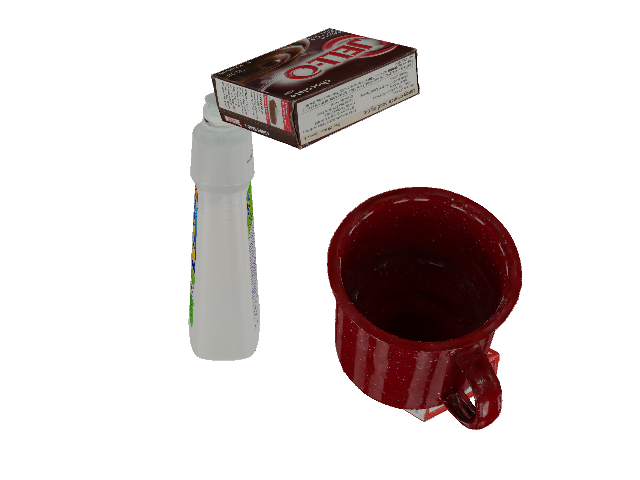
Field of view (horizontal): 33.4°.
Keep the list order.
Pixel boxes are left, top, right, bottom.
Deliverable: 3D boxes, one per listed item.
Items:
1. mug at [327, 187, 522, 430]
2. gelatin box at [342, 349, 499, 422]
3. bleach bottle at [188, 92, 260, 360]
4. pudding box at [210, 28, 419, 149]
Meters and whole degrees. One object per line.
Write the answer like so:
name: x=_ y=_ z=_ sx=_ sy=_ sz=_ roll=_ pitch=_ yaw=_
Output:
mug: x=0.055 y=0.042 z=0.534 sx=0.093 sy=0.117 sz=0.081 roll=-25 pitch=-30 yaw=-16
gelatin box: x=0.069 y=0.086 z=0.757 sx=0.073 sy=0.030 sz=0.089 roll=-19 pitch=31 yaw=-35
bleach bottle: x=-0.087 y=-0.017 z=0.953 sx=0.068 sy=0.251 sz=0.102 roll=0 pitch=34 yaw=-4
pudding box: x=-0.002 y=-0.106 z=0.726 sx=0.113 sy=0.039 sz=0.090 roll=-30 pitch=34 yaw=-31
